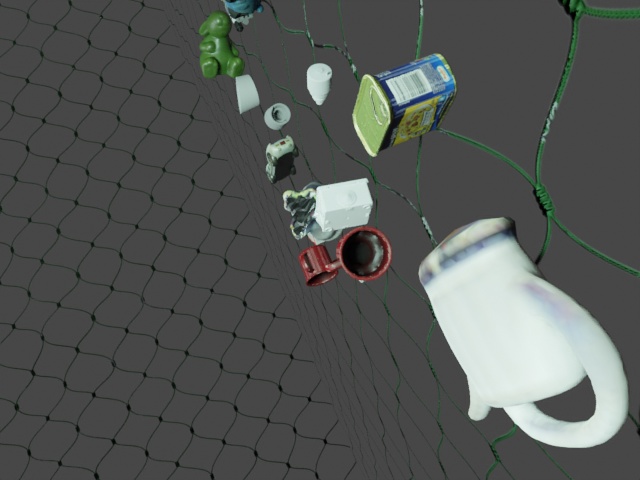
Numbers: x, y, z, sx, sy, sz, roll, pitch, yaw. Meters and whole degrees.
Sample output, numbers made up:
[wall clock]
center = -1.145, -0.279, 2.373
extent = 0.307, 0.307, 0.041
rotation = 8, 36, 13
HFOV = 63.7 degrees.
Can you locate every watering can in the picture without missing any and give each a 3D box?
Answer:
[watering can]
center = 0.180, 0.105, 0.546
extent = 0.104, 0.227, 0.342
rotation = -22, -16, -12

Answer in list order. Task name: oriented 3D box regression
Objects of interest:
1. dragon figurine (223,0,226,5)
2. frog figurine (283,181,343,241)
[dragon figurine]
center = -0.305, -0.669, 1.107
extent = 0.121, 0.404, 0.248
rotation = -28, 27, 14
[frog figurine]
center = 0.003, -0.057, 1.131
extent = 0.139, 0.121, 0.159
rotation = 51, 18, 26
